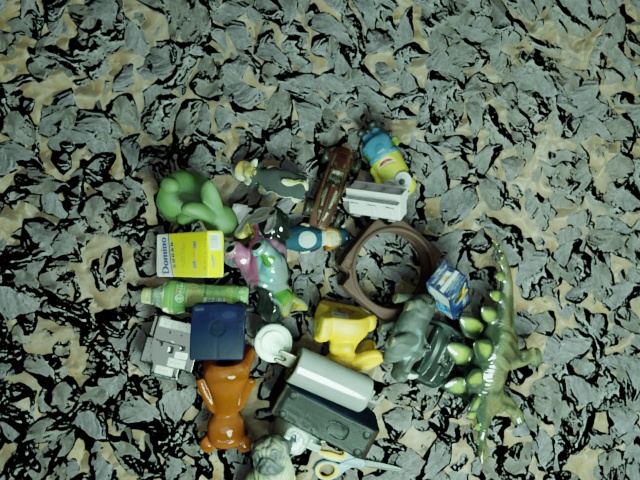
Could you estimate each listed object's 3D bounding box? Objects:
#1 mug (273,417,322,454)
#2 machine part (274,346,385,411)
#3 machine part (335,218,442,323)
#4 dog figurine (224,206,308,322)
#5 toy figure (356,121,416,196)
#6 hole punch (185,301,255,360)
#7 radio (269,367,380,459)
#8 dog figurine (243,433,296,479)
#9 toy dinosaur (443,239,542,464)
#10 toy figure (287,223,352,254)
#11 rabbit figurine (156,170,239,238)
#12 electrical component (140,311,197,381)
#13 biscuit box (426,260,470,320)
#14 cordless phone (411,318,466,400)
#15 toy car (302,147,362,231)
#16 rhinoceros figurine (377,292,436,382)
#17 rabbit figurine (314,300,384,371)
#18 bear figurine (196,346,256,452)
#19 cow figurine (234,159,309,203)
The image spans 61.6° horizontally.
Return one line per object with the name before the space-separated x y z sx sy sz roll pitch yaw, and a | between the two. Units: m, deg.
mug | -0.047 0.414 1.128 0.109 0.107 0.081 35 85 -1
machine part | 0.018 0.281 1.085 0.243 0.079 0.079 27 84 -13
machine part | 0.152 0.064 1.178 0.201 0.087 0.201 40 82 -4
dog figurine | -0.096 0.061 1.127 0.109 0.191 0.219 -6 131 28
toy figure | 0.153 -0.175 1.200 0.089 0.082 0.180 -19 77 -47
hole punch | -0.204 0.183 1.075 0.142 0.092 0.115 0 94 -4
radio | 0.009 0.359 1.121 0.230 0.131 0.073 27 92 -4
dog figurine | -0.117 0.464 1.083 0.172 0.121 0.190 -7 105 28
toy dinosaur | 0.371 0.241 1.147 0.198 0.105 0.471 12 86 -31
toy figure | -0.003 -0.002 1.187 0.154 0.058 0.064 -1 125 -7
rabbit figurine | -0.240 -0.074 1.114 0.170 0.159 0.121 33 74 3
electrical component | -0.313 0.227 1.138 0.115 0.058 0.134 16 85 -3
biscuit box | 0.273 0.111 1.134 0.059 0.202 0.063 36 84 25
cordless phone | 0.289 0.269 1.196 0.184 0.089 0.146 29 82 -15
toy car | 0.027 -0.118 1.181 0.089 0.053 0.202 23 69 -6
rhinoceros figurine | 0.182 0.199 1.114 0.112 0.073 0.190 15 95 -24
rabbit figurine | 0.051 0.230 1.163 0.162 0.122 0.173 10 99 -14
bear figurine | -0.193 0.336 1.129 0.120 0.132 0.195 -2 105 -5
cow figurine | -0.106 -0.130 1.162 0.167 0.098 0.068 15 91 -5
